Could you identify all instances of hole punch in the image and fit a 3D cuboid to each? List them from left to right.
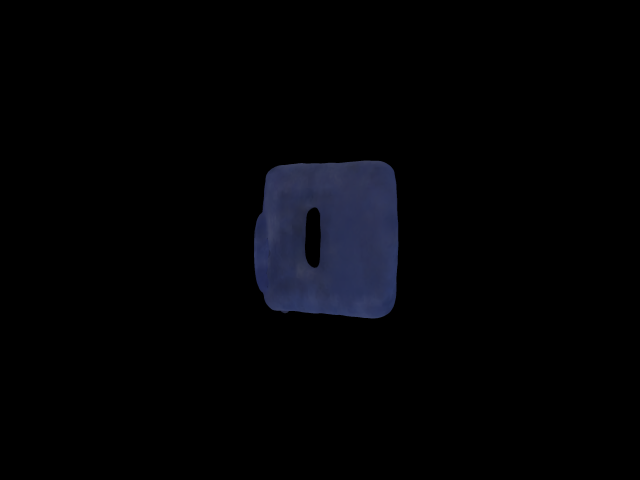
[{"bbox_3d":[0.004,0.001,0.400,0.101,0.091,0.109,0,90,0],"label":"hole punch"}]
